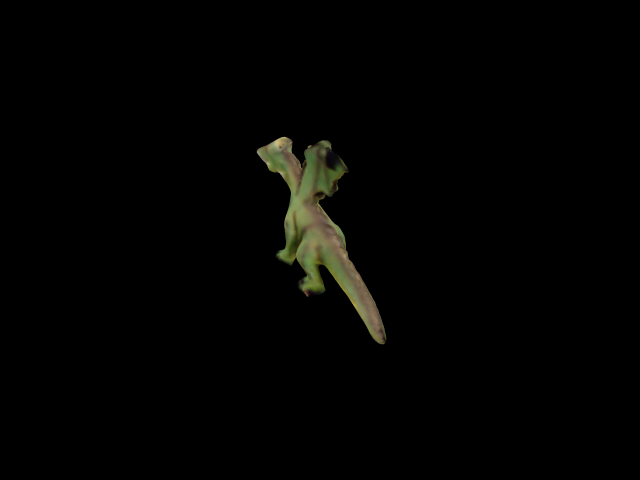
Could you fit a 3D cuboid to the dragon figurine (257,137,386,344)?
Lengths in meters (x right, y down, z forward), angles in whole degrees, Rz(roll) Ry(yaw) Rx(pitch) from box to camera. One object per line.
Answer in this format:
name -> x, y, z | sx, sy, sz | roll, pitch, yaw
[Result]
dragon figurine -> 0.003, -0.043, 0.850 | 0.123, 0.237, 0.417 | -20, 42, -24
